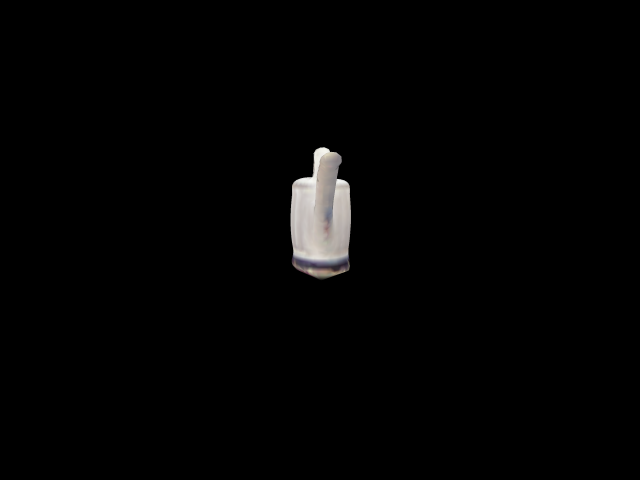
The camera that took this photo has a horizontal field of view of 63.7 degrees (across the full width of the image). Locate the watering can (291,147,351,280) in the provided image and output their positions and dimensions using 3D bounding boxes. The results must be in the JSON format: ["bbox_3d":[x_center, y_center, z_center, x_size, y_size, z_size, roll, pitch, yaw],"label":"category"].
[{"bbox_3d":[0.003,-0.043,0.850,0.104,0.223,0.349,0,6,-2],"label":"watering can"}]
